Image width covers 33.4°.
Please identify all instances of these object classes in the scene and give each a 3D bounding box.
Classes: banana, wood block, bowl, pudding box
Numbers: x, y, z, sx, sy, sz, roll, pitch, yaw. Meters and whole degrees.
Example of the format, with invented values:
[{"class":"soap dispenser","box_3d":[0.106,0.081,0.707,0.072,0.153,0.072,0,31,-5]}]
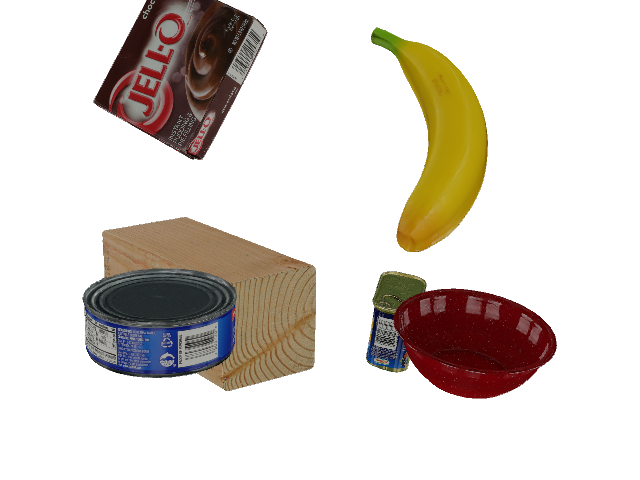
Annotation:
[{"class":"banana","box_3d":[0.073,-0.065,0.681,0.069,0.198,0.037,-1,-43,-3]},{"class":"wood block","box_3d":[-0.100,0.048,0.917,0.090,0.090,0.206,-10,18,-36]},{"class":"bowl","box_3d":[0.150,0.110,1.065,0.162,0.055,0.162,5,26,-2]},{"class":"pudding box","box_3d":[-0.104,-0.130,0.798,0.090,0.113,0.039,29,0,20]}]

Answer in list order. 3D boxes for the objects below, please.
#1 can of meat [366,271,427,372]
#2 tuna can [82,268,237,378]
[{"class":"can of meat","box_3d":[0.090,0.098,1.284,0.057,0.084,0.102,11,25,7]},{"class":"tuna can","box_3d":[-0.090,0.045,0.603,0.086,0.034,0.086,2,18,-1]}]
